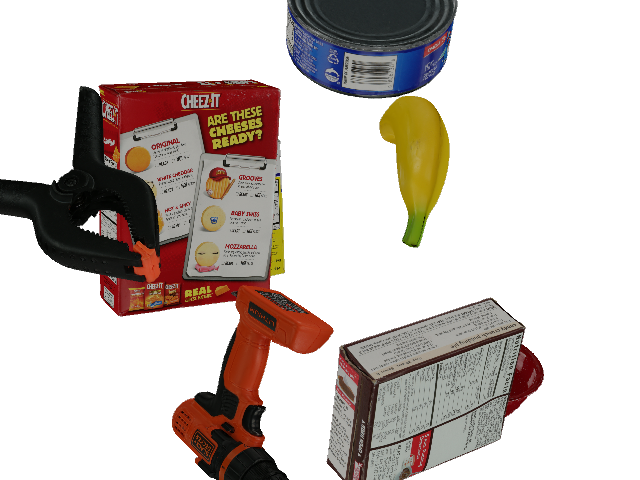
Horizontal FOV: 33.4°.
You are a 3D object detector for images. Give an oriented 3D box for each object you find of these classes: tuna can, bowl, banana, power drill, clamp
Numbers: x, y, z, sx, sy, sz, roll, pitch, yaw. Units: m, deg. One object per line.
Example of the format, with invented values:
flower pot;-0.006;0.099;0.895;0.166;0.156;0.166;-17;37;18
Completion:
tuna can;0.025;-0.111;0.544;0.086;0.086;0.034;0;-43;-4
bowl;0.148;0.147;1.117;0.162;0.055;0.162;4;24;-2
banana;0.066;-0.071;0.787;0.037;0.070;0.197;26;25;-12
power drill;-0.058;0.151;1.021;0.057;0.188;0.185;14;13;-47
clamp;-0.186;-0.041;0.833;0.210;0.036;0.164;31;58;28

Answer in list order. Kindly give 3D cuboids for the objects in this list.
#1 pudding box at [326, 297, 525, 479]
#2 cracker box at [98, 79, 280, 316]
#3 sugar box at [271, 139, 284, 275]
pudding box;0.062;0.091;0.628;0.113;0.090;0.039;-16;37;-30
cracker box;-0.129;-0.045;1.035;0.163;0.214;0.072;-7;19;-29
sugar box;-0.078;-0.052;1.315;0.048;0.176;0.093;-11;26;-15
